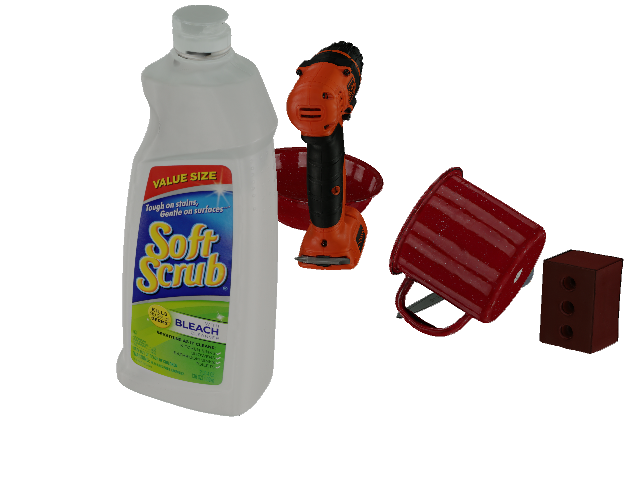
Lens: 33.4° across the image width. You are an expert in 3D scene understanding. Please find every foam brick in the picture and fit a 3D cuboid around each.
[{"bbox_3d":[0.227,0.053,0.931,0.053,0.078,0.051,11,19,40],"label":"foam brick"}]

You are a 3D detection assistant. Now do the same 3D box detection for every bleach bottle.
[{"bbox_3d":[-0.075,-0.015,0.627,0.103,0.251,0.068,14,35,17],"label":"bleach bottle"}]

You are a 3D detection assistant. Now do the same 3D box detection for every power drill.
[{"bbox_3d":[0.010,-0.080,0.985,0.057,0.188,0.184,1,24,13],"label":"power drill"}]

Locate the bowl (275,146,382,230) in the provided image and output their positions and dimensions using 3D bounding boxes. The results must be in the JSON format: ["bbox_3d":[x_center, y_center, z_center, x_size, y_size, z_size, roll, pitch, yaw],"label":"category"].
[{"bbox_3d":[-0.010,-0.055,1.248,0.162,0.055,0.162,6,27,-3],"label":"bowl"}]

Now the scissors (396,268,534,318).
[{"bbox_3d":[0.141,0.036,1.145,0.201,0.016,0.096,-10,41,-30],"label":"scissors"}]

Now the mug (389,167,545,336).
[{"bbox_3d":[0.102,0.016,0.773,0.081,0.117,0.093,33,-3,19],"label":"mug"}]
